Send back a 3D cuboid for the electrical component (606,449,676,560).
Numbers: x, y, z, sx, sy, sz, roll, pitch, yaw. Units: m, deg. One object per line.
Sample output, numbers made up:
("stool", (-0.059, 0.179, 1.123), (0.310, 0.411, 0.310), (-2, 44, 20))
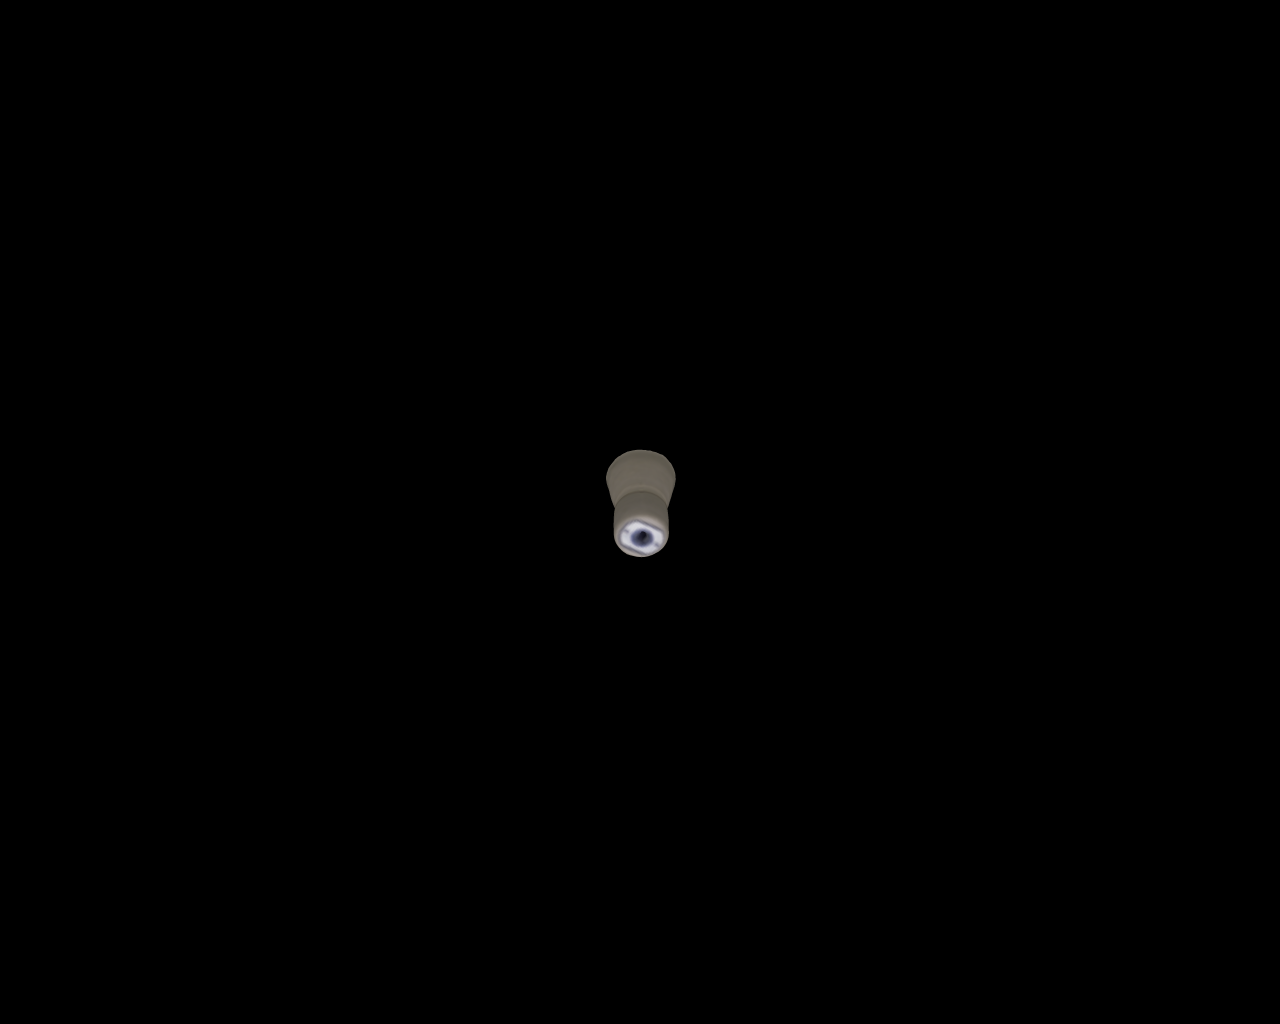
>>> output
("electrical component", (0.001, -0.003, 0.650), (0.044, 0.044, 0.065), (0, 37, 0))
